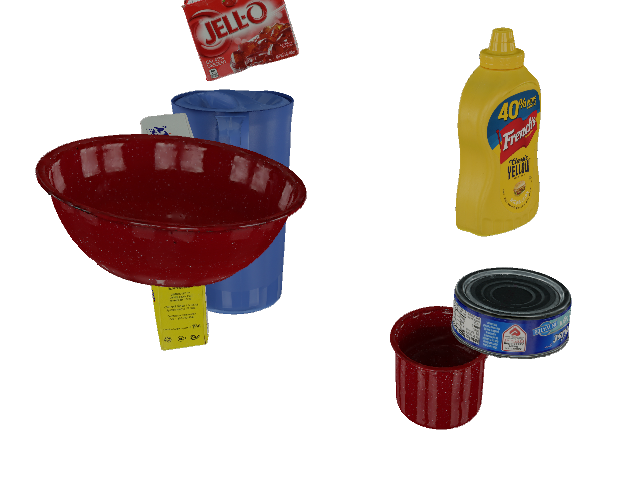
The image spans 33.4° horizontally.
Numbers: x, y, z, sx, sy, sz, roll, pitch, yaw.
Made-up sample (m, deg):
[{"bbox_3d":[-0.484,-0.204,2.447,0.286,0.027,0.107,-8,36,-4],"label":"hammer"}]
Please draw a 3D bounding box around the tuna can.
[{"bbox_3d":[0.139,0.051,0.779,0.086,0.034,0.086,0,23,0],"label":"tuna can"}]

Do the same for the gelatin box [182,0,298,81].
[{"bbox_3d":[-0.072,-0.192,0.964,0.089,0.073,0.030,-15,24,5],"label":"gelatin box"}]

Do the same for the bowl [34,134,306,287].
[{"bbox_3d":[-0.092,-0.015,0.650,0.162,0.055,0.162,7,22,-3],"label":"bowl"}]

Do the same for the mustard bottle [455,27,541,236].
[{"bbox_3d":[0.171,-0.106,1.018,0.096,0.192,0.058,-20,28,-36],"label":"mustard bottle"}]

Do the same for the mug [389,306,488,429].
[{"bbox_3d":[0.120,0.116,1.003,0.117,0.081,0.093,-30,43,-34],"label":"mug"}]

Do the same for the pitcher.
[{"bbox_3d":[-0.097,-0.042,1.187,0.145,0.243,0.148,16,24,39],"label":"pitcher"}]

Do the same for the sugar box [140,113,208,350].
[{"bbox_3d":[-0.122,-0.008,0.886,0.048,0.176,0.093,-8,27,-10],"label":"sugar box"}]
